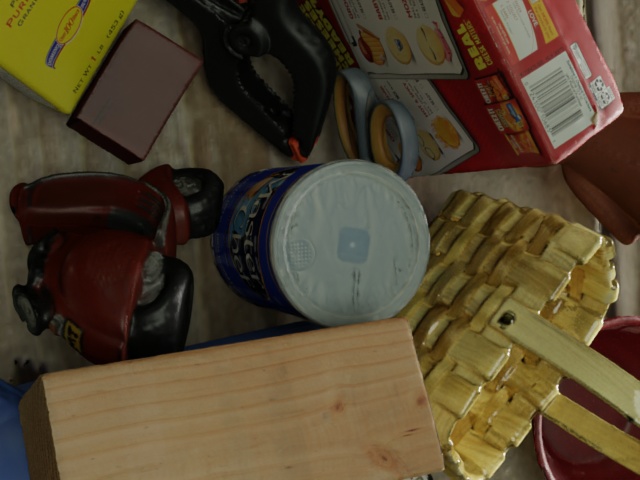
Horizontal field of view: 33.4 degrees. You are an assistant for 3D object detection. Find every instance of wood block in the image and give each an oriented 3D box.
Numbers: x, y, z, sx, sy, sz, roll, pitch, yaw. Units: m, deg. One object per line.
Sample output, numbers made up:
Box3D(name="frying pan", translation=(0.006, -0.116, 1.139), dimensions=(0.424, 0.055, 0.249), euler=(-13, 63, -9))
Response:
Box3D(name="wood block", translation=(-0.050, 0.107, 0.587), dimensions=(0.205, 0.091, 0.090), euler=(-7, 76, -25))

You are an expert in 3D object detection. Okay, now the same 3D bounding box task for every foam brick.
Box3D(name="foam brick", translation=(-0.122, -0.096, 0.699), dimensions=(0.053, 0.051, 0.078), euler=(33, 81, -17))

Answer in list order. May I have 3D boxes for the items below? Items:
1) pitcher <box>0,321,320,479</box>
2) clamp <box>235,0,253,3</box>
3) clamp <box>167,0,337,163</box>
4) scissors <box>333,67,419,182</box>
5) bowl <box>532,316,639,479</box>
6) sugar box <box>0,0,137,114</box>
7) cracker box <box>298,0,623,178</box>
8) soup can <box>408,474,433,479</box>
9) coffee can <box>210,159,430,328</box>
Box3D(name="pitcher", translation=(-0.099, 0.142, 0.683), dimensions=(0.242, 0.149, 0.145), euler=(-14, 69, -23))
Box3D(name="clamp", translation=(-0.067, -0.234, 0.721), dimensions=(0.120, 0.039, 0.171), euler=(5, 91, -17))
Box3D(name="clamp", translation=(-0.037, -0.143, 0.688), dimensions=(0.210, 0.165, 0.036), euler=(59, 39, -29))
Box3D(name="scissors", translation=(0.048, -0.018, 0.727), dimensions=(0.016, 0.096, 0.202), euler=(-21, 108, -23))
Box3D(name="bowl", translation=(0.224, 0.137, 0.834), dimensions=(0.161, 0.055, 0.162), euler=(-1, 92, -20))
Box3D(name="sugar box", translation=(-0.190, -0.156, 0.624), dimensions=(0.093, 0.048, 0.176), euler=(-63, 149, -8))
Box3D(name="cracker box", translation=(0.075, -0.128, 0.684), dimensions=(0.072, 0.214, 0.164), euler=(-34, 103, -19))
Box3D(name="soup can", translation=(0.022, 0.184, 0.754), dimensions=(0.102, 0.069, 0.068), euler=(-38, 104, -16))
Box3D(name="coffee can", translation=(-0.005, 0.001, 0.698), dimensions=(0.102, 0.140, 0.103), euler=(-1, 92, -21))
